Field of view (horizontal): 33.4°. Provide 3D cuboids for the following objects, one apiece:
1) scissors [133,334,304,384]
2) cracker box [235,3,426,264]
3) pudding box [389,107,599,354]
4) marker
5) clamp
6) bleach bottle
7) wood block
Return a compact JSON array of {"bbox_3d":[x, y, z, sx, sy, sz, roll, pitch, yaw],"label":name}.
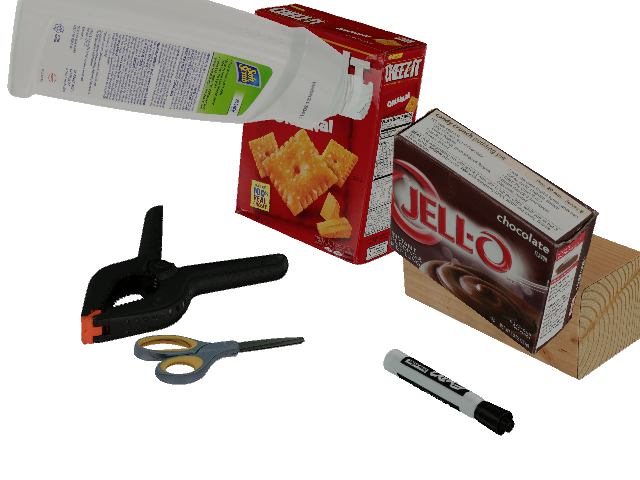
[{"bbox_3d":[-0.106,0.131,1.190,0.201,0.016,0.096,3,26,-15],"label":"scissors"},{"bbox_3d":[0.003,-0.103,1.032,0.164,0.214,0.071,25,30,33],"label":"cracker box"},{"bbox_3d":[0.088,-0.006,0.573,0.114,0.090,0.039,36,59,29],"label":"pudding box"},{"bbox_3d":[0.096,0.113,0.802,0.020,0.020,0.121,0,19,-44],"label":"marker"},{"bbox_3d":[-0.154,0.032,0.993,0.165,0.036,0.209,25,36,30],"label":"clamp"},{"bbox_3d":[-0.088,-0.124,0.761,0.250,0.068,0.103,13,-39,-12],"label":"bleach bottle"},{"bbox_3d":[0.178,0.031,0.967,0.090,0.090,0.206,-25,34,-33],"label":"wood block"}]
